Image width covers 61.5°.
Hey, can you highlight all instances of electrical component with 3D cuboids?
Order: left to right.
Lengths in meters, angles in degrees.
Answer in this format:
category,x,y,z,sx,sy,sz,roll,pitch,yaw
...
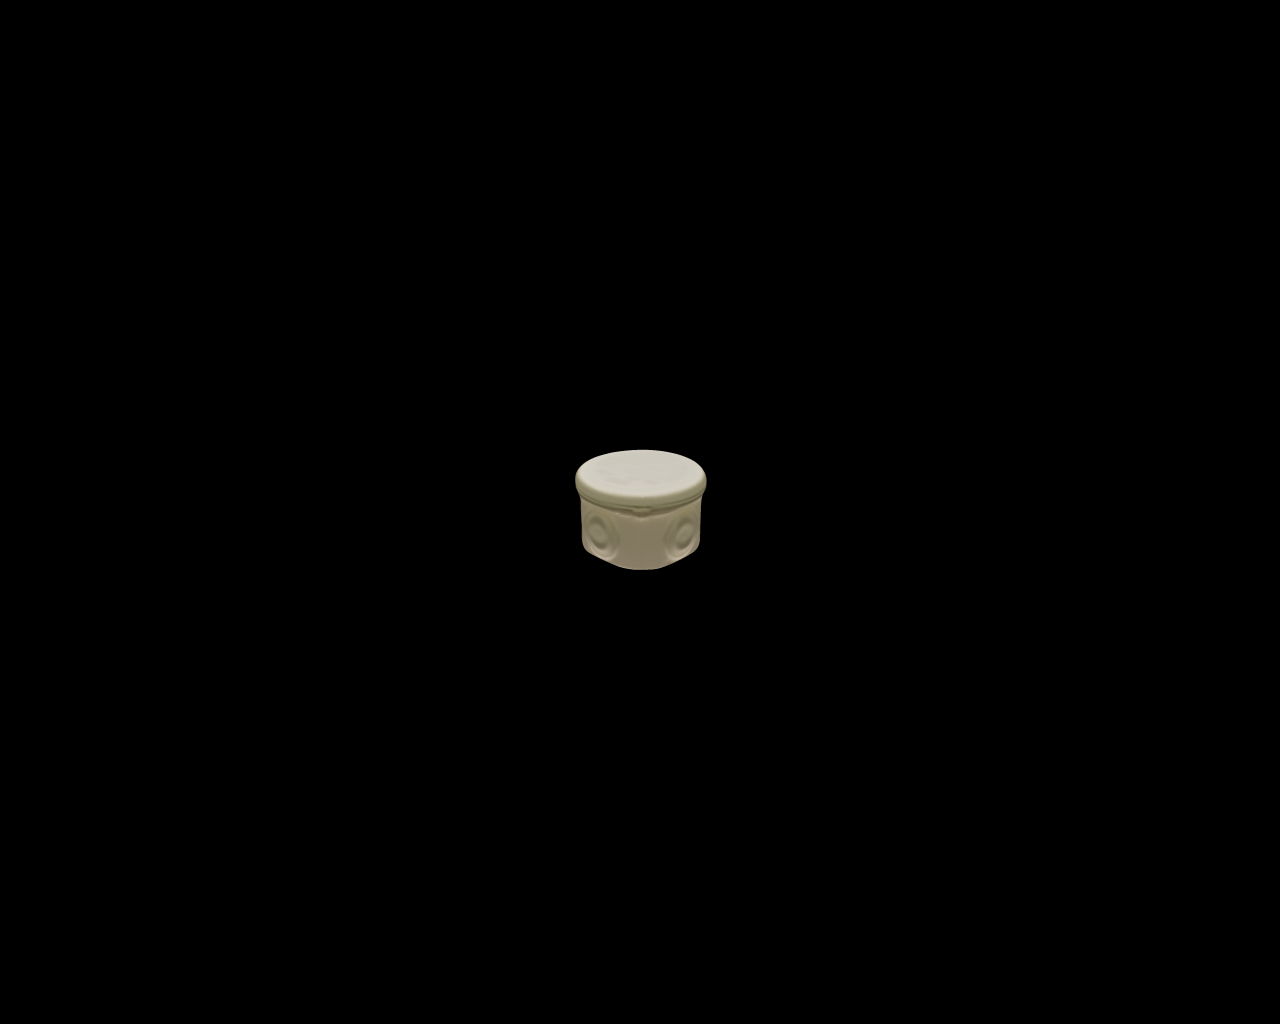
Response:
category,x,y,z,sx,sy,sz,roll,pitch,yaw
electrical component,0.001,-0.003,0.650,0.080,0.050,0.080,0,24,0
